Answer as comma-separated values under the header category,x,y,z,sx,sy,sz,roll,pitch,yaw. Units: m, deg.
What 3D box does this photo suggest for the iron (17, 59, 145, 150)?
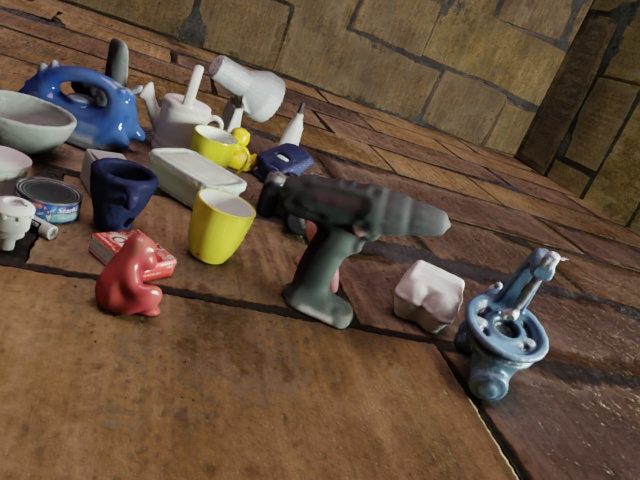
category,x,y,z,sx,sy,sz,roll,pitch,yaw
iron,-0.459,-0.266,1.082,0.258,0.141,0.118,21,21,-4

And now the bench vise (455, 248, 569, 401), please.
category,x,y,z,sx,sy,sz,roll,pitch,yaw
bench vise,0.258,0.089,0.813,0.122,0.220,0.207,17,21,-13

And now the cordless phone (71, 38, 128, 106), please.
category,x,y,z,sx,sy,sz,roll,pitch,yaw
cordless phone,-0.455,-0.342,1.211,0.147,0.185,0.094,33,23,27

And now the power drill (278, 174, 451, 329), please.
category,x,y,z,sx,sy,sz,roll,pitch,yaw
power drill,0.038,0.012,0.800,0.229,0.208,0.076,24,21,4

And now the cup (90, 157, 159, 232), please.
category,x,y,z,sx,sy,sz,roll,pitch,yaw
cup,-0.278,-0.051,0.802,0.092,0.095,0.117,7,25,-33

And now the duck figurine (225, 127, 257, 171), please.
category,x,y,z,sx,sy,sz,roll,pitch,yaw
duck figurine,-0.184,-0.211,1.299,0.104,0.086,0.078,25,21,7

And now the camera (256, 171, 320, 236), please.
category,x,y,z,sx,sy,sz,roll,pitch,yaw
camera,-0.042,-0.073,1.080,0.143,0.101,0.137,19,21,-7

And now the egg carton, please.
category,x,y,z,sx,sy,sz,roll,pitch,yaw
egg carton,0.180,0.091,0.944,0.107,0.069,0.150,26,21,10

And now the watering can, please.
category,x,y,z,sx,sy,sz,roll,pitch,yaw
watering can,-0.287,-0.273,1.195,0.173,0.194,0.100,8,25,-33

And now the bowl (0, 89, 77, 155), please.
category,x,y,z,sx,sy,sz,roll,pitch,yaw
bowl,-0.495,-0.185,0.943,0.167,0.075,0.167,19,21,-7

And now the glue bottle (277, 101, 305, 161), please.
category,x,y,z,sx,sy,sz,roll,pitch,yaw
glue bottle,-0.068,-0.255,1.399,0.037,0.173,0.078,25,21,8

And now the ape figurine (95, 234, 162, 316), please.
category,x,y,z,sx,sy,sz,roll,pitch,yaw
ape figurine,-0.212,0.036,0.656,0.076,0.092,0.077,10,24,-29

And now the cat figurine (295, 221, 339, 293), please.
category,x,y,z,sx,sy,sz,roll,pitch,yaw
cat figurine,0.008,0.003,0.920,0.067,0.118,0.127,14,22,-19

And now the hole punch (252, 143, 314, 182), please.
category,x,y,z,sx,sy,sz,roll,pitch,yaw
hole punch,-0.082,-0.168,1.286,0.101,0.091,0.108,-3,32,-48

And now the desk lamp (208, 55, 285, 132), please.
category,x,y,z,sx,sy,sz,roll,pitch,yaw
desk lamp,-0.206,-0.316,1.356,0.204,0.213,0.117,6,26,-36
